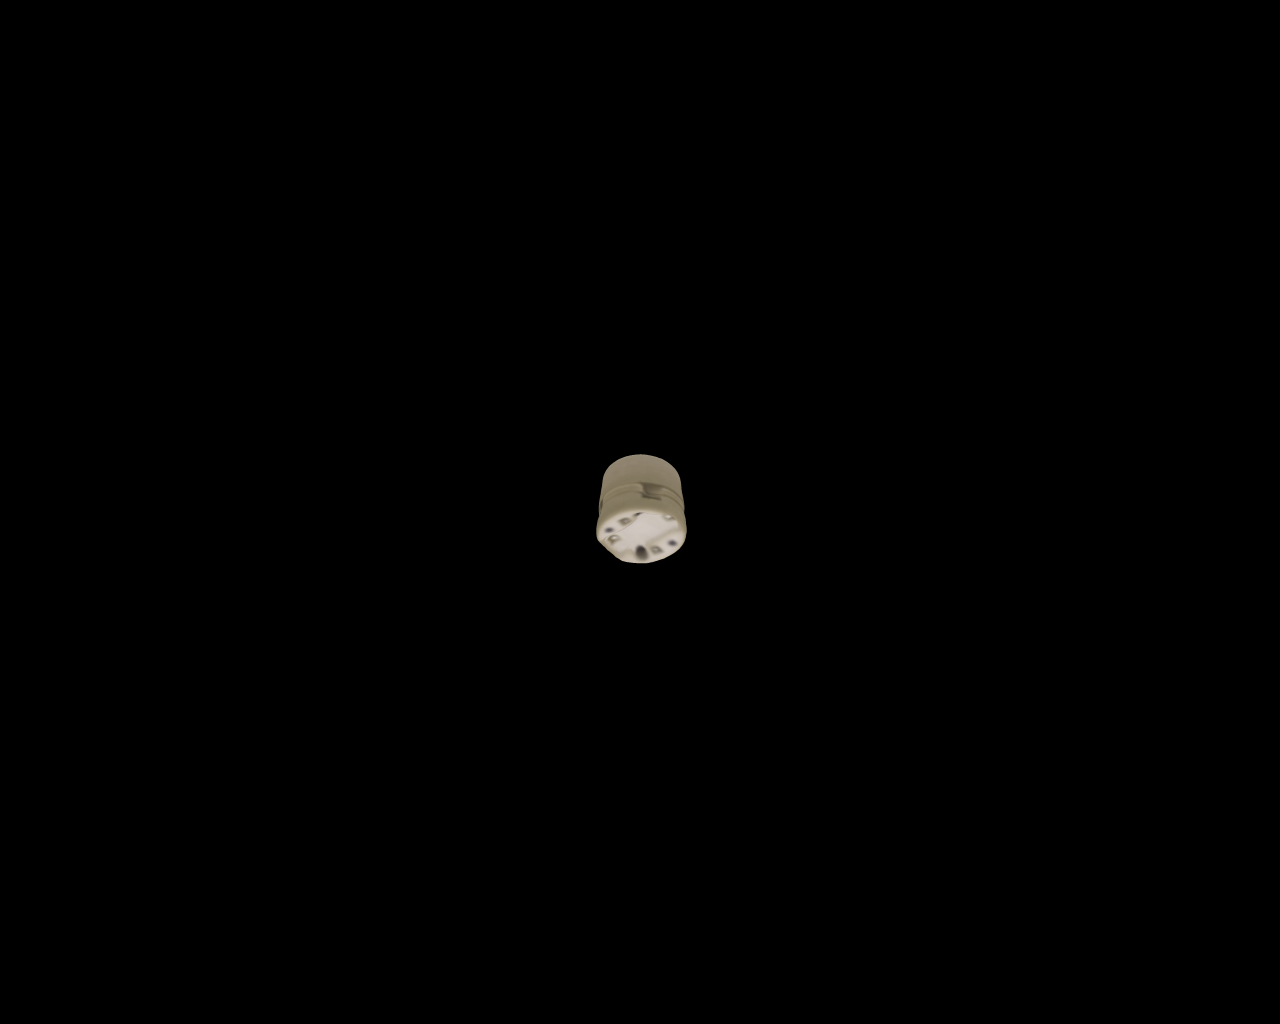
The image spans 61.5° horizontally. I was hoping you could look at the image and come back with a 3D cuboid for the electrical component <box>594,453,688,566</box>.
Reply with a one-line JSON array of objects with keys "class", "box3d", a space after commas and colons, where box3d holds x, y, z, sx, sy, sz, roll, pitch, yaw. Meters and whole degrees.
[{"class": "electrical component", "box3d": [0.001, -0.003, 0.650, 0.055, 0.047, 0.055, 0, -40, 0]}]
